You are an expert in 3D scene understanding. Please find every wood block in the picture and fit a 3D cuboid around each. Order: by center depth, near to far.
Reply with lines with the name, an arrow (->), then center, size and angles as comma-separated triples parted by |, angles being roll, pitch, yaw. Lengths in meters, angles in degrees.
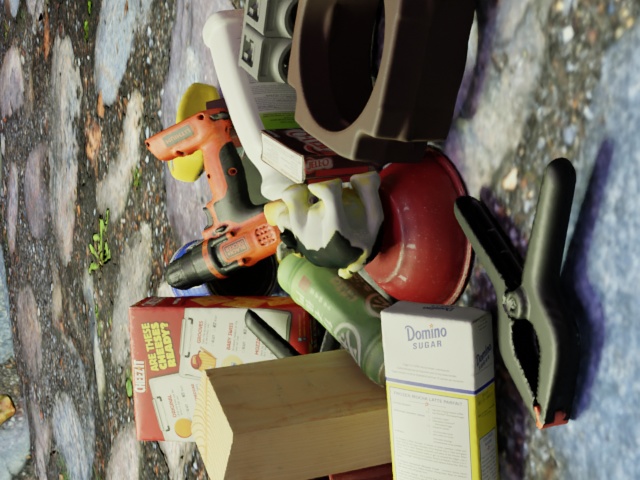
wood block -> -0.012, 0.174, 1.054 | 0.090, 0.205, 0.091 | 58, 144, 43

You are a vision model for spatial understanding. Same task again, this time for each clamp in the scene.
clamp -> 0.171, 0.042, 0.847 | 0.165, 0.036, 0.210 | 140, 121, -66
clamp -> -0.017, 0.139, 1.178 | 0.039, 0.120, 0.171 | -13, -83, -77

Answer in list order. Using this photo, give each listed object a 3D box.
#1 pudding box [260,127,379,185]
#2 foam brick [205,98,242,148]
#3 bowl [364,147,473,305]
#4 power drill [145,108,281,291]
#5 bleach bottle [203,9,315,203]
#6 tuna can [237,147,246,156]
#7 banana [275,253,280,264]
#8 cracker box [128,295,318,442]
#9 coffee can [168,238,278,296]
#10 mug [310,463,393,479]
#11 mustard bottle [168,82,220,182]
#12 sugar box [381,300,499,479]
pudding box -> -0.001, -0.089, 1.116 | 0.114, 0.089, 0.039 | 33, 124, 59
foam brick -> -0.092, -0.145, 1.289 | 0.051, 0.078, 0.053 | 27, -128, -74
bowl -> 0.078, -0.007, 1.011 | 0.162, 0.055, 0.162 | 21, 113, 61
power drill -> -0.133, -0.047, 1.251 | 0.185, 0.057, 0.187 | -24, 90, 26
bleach bottle -> -0.059, -0.138, 1.208 | 0.068, 0.102, 0.251 | 130, 130, -62
tuna can -> -0.097, -0.139, 1.363 | 0.086, 0.033, 0.086 | 19, 111, 62
banana -> -0.010, 0.018, 1.213 | 0.198, 0.037, 0.070 | 29, 120, 59
cracker box -> -0.109, 0.150, 1.251 | 0.072, 0.214, 0.164 | -38, -53, -77
coffee can -> -0.127, 0.043, 1.380 | 0.141, 0.102, 0.103 | -13, 83, 63
mug -> 0.023, 0.251, 1.137 | 0.117, 0.081, 0.093 | 3, 97, 63
mustard bottle -> -0.177, -0.134, 1.477 | 0.192, 0.058, 0.096 | 123, 154, -66
sugar box -> 0.107, 0.145, 0.941 | 0.093, 0.048, 0.176 | 5, 104, 35
